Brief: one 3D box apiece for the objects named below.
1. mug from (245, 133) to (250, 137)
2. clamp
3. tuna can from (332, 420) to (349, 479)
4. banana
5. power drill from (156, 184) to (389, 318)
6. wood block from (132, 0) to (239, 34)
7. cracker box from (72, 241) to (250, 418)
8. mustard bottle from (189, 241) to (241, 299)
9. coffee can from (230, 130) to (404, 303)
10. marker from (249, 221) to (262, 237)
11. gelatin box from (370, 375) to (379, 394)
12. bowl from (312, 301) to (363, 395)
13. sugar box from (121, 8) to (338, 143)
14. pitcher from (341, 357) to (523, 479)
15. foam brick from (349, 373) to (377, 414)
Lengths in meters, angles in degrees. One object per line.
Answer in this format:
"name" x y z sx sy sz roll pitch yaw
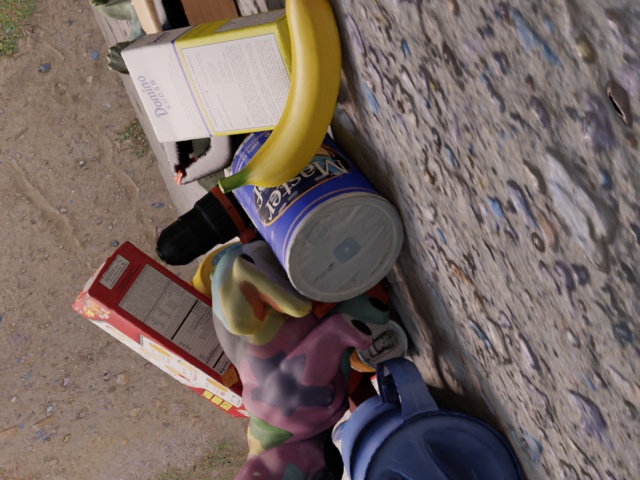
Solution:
"mug" -0.069 -0.140 1.046 0.117 0.093 0.081 -3 124 40
"clamp" -0.110 -0.134 0.983 0.164 0.036 0.210 39 138 2
"tuna can" 0.052 0.226 1.122 0.034 0.085 0.086 -30 85 46
"banana" -0.018 -0.109 0.809 0.037 0.069 0.198 55 136 38
"power drill" -0.038 0.019 1.019 0.187 0.184 0.057 55 172 -3
"wood block" -0.160 -0.301 1.062 0.090 0.090 0.206 53 165 49
"cracker box" -0.136 0.093 1.068 0.213 0.072 0.164 35 163 -10
"mustard bottle" -0.075 0.041 1.171 0.058 0.191 0.096 75 172 -54
"coffee can" -0.006 -0.028 0.903 0.140 0.102 0.103 53 166 49
"marker" -0.006 0.001 0.986 0.020 0.121 0.020 -165 91 -83
"gelatin box" 0.090 0.178 1.151 0.089 0.030 0.073 62 172 8
"bowl" 0.013 0.127 1.216 0.162 0.055 0.162 4 -90 -68
"sugar box" -0.078 -0.137 0.901 0.177 0.048 0.093 1 122 38
"pitcher" 0.084 0.195 0.965 0.145 0.149 0.243 28 176 -5
"foam brick" 0.064 0.195 1.271 0.078 0.053 0.051 54 166 52
